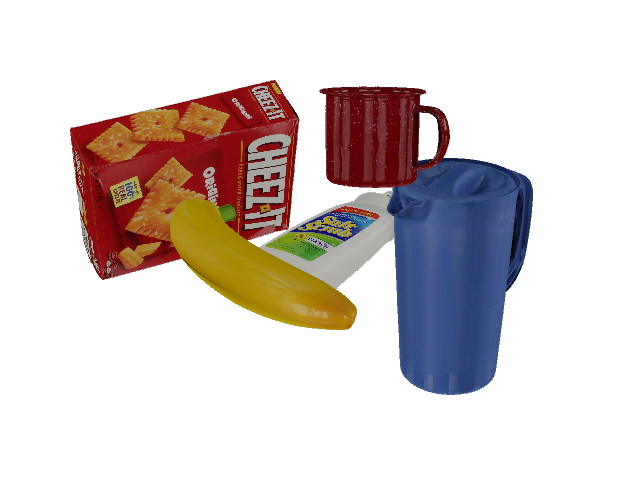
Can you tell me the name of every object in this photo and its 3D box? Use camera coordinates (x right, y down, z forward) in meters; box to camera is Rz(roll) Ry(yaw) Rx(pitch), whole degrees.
[{"bbox_3d":[0.017,-0.001,1.310,0.103,0.068,0.250,20,36,29],"label":"bleach bottle"},{"bbox_3d":[0.151,0.037,1.161,0.149,0.243,0.145,3,24,10],"label":"pitcher"},{"bbox_3d":[-0.134,-0.058,1.072,0.213,0.072,0.164,-15,-38,-19],"label":"cracker box"},{"bbox_3d":[0.057,-0.091,0.933,0.117,0.081,0.093,5,12,22],"label":"mug"},{"bbox_3d":[-0.050,0.009,0.677,0.069,0.037,0.198,-10,27,-25],"label":"banana"}]
